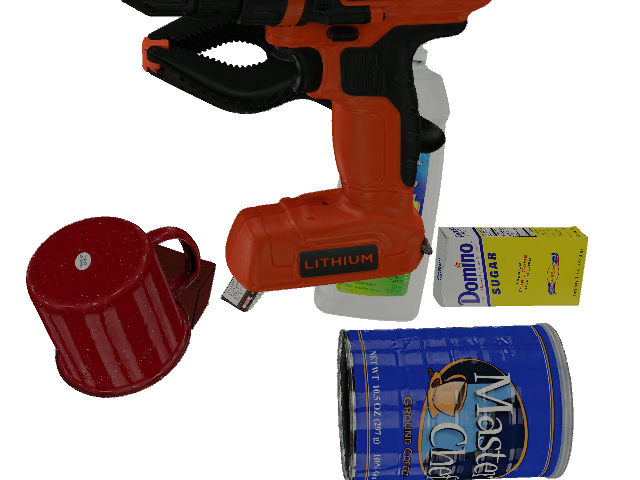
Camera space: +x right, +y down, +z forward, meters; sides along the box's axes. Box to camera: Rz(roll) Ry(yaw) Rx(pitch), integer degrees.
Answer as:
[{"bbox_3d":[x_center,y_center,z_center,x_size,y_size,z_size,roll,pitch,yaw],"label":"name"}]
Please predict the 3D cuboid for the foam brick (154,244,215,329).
[{"bbox_3d":[-0.151,0.044,1.056,0.078,0.051,0.053,19,33,5],"label":"foam brick"}]

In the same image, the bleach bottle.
[{"bbox_3d":[0.056,-0.055,0.955,0.102,0.251,0.068,6,19,1],"label":"bleach bottle"}]

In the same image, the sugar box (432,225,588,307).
[{"bbox_3d":[0.228,0.032,1.292,0.176,0.093,0.048,-2,21,-9],"label":"sugar box"}]

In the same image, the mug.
[{"bbox_3d":[-0.127,0.033,0.686,0.117,0.081,0.093,-33,49,-19],"label":"mug"}]

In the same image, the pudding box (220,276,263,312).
[{"bbox_3d":[-0.068,0.026,1.291,0.039,0.090,0.113,33,26,2],"label":"pudding box"}]

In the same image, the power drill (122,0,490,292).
[{"bbox_3d":[-0.007,-0.067,0.521,0.184,0.188,0.057,-5,33,-15],"label":"power drill"}]

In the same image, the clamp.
[{"bbox_3d":[-0.016,-0.123,0.742,0.209,0.164,0.036,-8,-28,-12],"label":"clamp"}]

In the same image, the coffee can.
[{"bbox_3d":[0.085,0.108,0.709,0.140,0.103,0.103,-1,0,-3],"label":"coffee can"}]
